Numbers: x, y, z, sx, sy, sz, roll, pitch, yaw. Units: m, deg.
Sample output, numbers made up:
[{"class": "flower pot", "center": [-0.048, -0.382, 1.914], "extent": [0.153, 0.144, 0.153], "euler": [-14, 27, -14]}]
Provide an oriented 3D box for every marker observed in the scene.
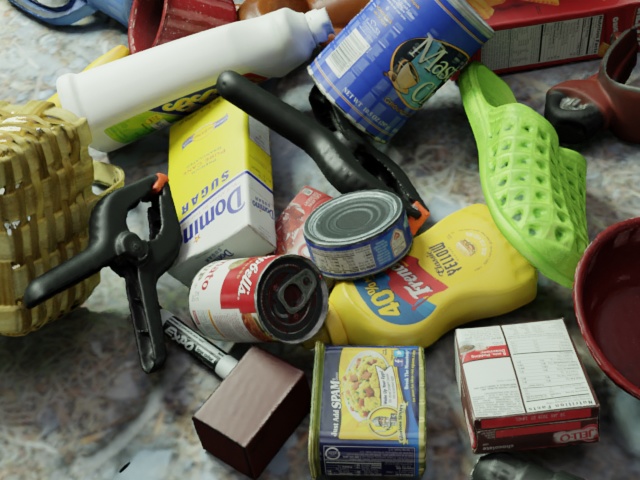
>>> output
[{"class": "marker", "center": [-0.111, 0.079, 0.877], "extent": [0.121, 0.020, 0.020], "euler": [32, 61, 29]}]

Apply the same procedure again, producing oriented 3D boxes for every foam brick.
[{"class": "foam brick", "center": [-0.050, 0.129, 0.806], "extent": [0.051, 0.053, 0.078], "euler": [26, 58, 26]}]

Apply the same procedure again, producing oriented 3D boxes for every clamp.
[{"class": "clamp", "center": [-0.164, 0.012, 0.850], "extent": [0.039, 0.120, 0.171], "euler": [-31, 42, 40]}, {"class": "clamp", "center": [0.010, -0.081, 0.937], "extent": [0.164, 0.036, 0.210], "euler": [0, 43, -52]}]

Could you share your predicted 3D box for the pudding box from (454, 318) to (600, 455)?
[{"class": "pudding box", "center": [0.149, 0.106, 0.787], "extent": [0.090, 0.039, 0.113], "euler": [-6, 32, 2]}]

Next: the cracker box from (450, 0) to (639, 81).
[{"class": "cracker box", "center": [0.216, -0.253, 1.071], "extent": [0.213, 0.072, 0.164], "euler": [-9, 51, -1]}]

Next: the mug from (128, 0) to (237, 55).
[{"class": "mug", "center": [-0.130, -0.223, 1.050], "extent": [0.081, 0.117, 0.093], "euler": [8, 27, -31]}]

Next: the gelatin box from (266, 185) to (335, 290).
[{"class": "gelatin box", "center": [-0.006, 0.001, 0.919], "extent": [0.073, 0.030, 0.089], "euler": [27, 59, 26]}]

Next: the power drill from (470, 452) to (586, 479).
[{"class": "power drill", "center": [0.151, 0.239, 0.686], "extent": [0.185, 0.057, 0.187], "euler": [21, 57, 27]}]

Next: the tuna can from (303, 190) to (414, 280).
[{"class": "tuna can", "center": [0.030, -0.006, 0.859], "extent": [0.086, 0.034, 0.086], "euler": [-14, 29, 8]}]

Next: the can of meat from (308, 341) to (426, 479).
[{"class": "can of meat", "center": [0.037, 0.126, 0.795], "extent": [0.084, 0.057, 0.102], "euler": [0, 51, 5]}]

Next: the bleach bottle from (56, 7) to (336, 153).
[{"class": "bleach bottle", "center": [-0.108, -0.158, 0.988], "extent": [0.251, 0.102, 0.068], "euler": [-21, 81, 7]}]

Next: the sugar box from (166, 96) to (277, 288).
[{"class": "sugar box", "center": [-0.089, -0.049, 0.941], "extent": [0.093, 0.048, 0.176], "euler": [-28, 43, 24]}]

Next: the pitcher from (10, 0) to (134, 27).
[{"class": "pitcher", "center": [-0.248, -0.312, 1.158], "extent": [0.243, 0.149, 0.144], "euler": [37, 47, 28]}]

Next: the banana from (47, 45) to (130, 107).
[{"class": "banana", "center": [-0.257, -0.125, 1.035], "extent": [0.037, 0.070, 0.197], "euler": [47, 50, -1]}]

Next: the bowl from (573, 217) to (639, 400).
[{"class": "bowl", "center": [0.258, 0.064, 0.799], "extent": [0.162, 0.055, 0.162], "euler": [4, 61, -8]}]

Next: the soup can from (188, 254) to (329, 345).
[{"class": "soup can", "center": [-0.050, 0.047, 0.835], "extent": [0.102, 0.068, 0.068], "euler": [-6, 38, 53]}]

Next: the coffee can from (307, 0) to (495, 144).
[{"class": "coffee can", "center": [0.072, -0.172, 0.964], "extent": [0.140, 0.102, 0.103], "euler": [-45, 50, 17]}]

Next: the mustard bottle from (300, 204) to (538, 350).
[{"class": "mustard bottle", "center": [0.070, 0.043, 0.857], "extent": [0.191, 0.058, 0.096], "euler": [-23, 53, -11]}]
